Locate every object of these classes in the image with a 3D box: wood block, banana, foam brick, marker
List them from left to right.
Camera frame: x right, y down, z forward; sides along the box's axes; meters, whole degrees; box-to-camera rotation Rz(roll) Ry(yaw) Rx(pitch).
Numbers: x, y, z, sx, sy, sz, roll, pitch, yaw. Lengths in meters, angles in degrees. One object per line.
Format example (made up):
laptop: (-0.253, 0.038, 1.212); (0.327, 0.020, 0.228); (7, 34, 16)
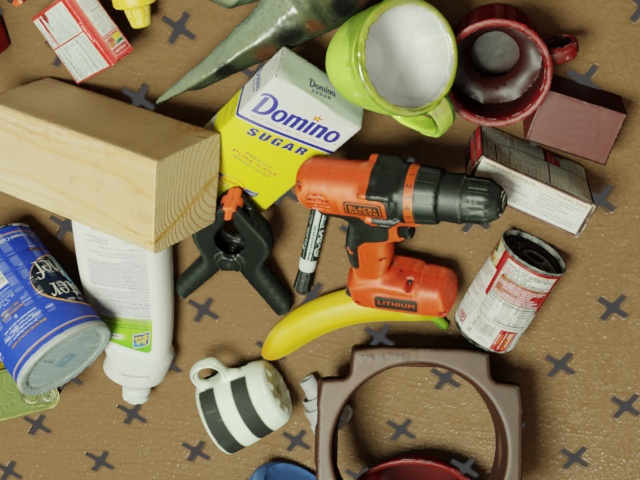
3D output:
wood block: (-0.201, -0.072, 0.969); (0.206, 0.090, 0.090); (20, 120, 26)
marker: (-0.007, 0.001, 1.056); (0.020, 0.020, 0.121); (14, 117, 2)
banana: (0.027, 0.081, 1.080); (0.198, 0.037, 0.069); (-10, 114, 14)
foam brick: (0.224, -0.108, 0.946); (0.078, 0.053, 0.051); (18, 118, 0)

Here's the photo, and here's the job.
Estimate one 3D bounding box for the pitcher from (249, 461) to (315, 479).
pitcher: (-0.069, 0.370, 1.195); (0.145, 0.149, 0.243); (39, 115, 17)

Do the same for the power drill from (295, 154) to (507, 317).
power drill: (0.080, -0.003, 0.966); (0.185, 0.057, 0.187); (9, 146, 19)

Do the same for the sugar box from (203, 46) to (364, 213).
sugar box: (-0.049, -0.090, 0.967); (0.093, 0.048, 0.177); (29, 139, -23)

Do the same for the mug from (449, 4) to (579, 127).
mug: (0.162, -0.157, 0.915); (0.117, 0.081, 0.093); (-12, 114, 14)

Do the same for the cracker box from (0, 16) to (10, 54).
cracker box: (-0.412, -0.160, 0.960); (0.214, 0.164, 0.072); (-8, 117, 13)

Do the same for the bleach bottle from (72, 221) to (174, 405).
bleach bottle: (-0.200, 0.059, 1.093); (0.102, 0.068, 0.251); (9, 120, 10)

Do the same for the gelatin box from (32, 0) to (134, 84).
gelatin box: (-0.216, -0.187, 0.966); (0.073, 0.030, 0.089); (55, 151, -17)

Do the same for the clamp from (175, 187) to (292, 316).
clamp: (-0.094, 0.014, 1.042); (0.120, 0.039, 0.171); (0, 137, 7)

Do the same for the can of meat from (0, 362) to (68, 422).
can of meat: (-0.313, 0.141, 1.137); (0.102, 0.084, 0.057); (-16, 112, 16)

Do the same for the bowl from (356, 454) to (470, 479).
bowl: (0.106, 0.288, 1.159); (0.162, 0.055, 0.162); (4, 116, 7)

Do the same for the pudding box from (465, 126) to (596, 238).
pudding box: (0.186, -0.055, 0.957); (0.113, 0.090, 0.039); (22, 117, -2)

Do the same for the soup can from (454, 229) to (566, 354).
soup can: (0.181, 0.050, 1.023); (0.068, 0.068, 0.102); (25, 118, -4)

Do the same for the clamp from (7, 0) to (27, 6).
clamp: (-0.307, -0.311, 0.940); (0.165, 0.036, 0.210); (-3, 116, 11)

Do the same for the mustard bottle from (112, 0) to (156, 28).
mustard bottle: (-0.177, -0.278, 0.922); (0.096, 0.058, 0.191); (-12, 114, -2)

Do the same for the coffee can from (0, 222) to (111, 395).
coffee can: (-0.289, 0.068, 1.056); (0.140, 0.102, 0.103); (49, 117, 18)
